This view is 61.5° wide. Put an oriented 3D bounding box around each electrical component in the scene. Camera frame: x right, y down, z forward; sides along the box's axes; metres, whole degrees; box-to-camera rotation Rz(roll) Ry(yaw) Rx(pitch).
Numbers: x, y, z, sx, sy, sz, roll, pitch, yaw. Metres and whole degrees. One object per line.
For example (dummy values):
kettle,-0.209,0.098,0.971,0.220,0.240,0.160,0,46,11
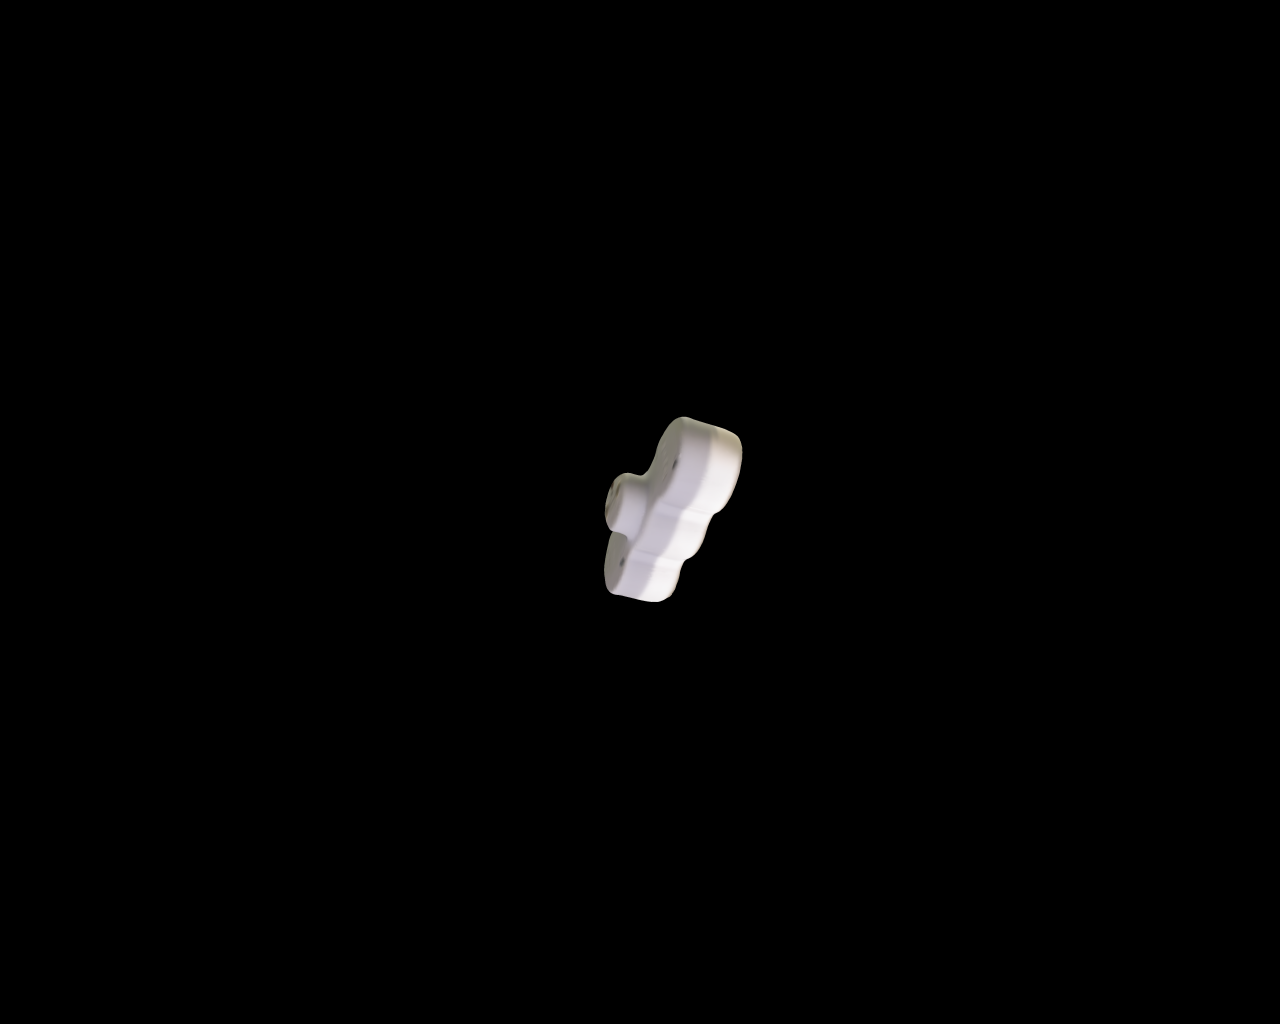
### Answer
electrical component,0.001,-0.003,0.650,0.074,0.052,0.138,15,-46,-15
